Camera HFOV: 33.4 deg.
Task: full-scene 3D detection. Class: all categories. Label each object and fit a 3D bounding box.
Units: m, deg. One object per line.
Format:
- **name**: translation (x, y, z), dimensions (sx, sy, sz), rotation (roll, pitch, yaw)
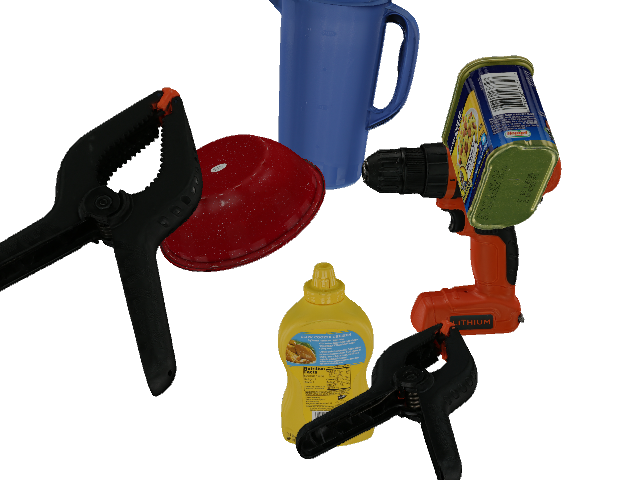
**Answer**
- **clamp**: translation (-0.124, -0.006, 0.661), dimensions (0.165, 0.209, 0.036), rotation (22, -30, 16)
- **can of meat**: translation (0.131, -0.069, 0.782), dimensions (0.057, 0.084, 0.102), rotation (-4, -35, -9)
- **pitcher**: translation (0.019, -0.189, 1.309), dimensions (0.144, 0.243, 0.149), rotation (-9, 28, -27)
- **mustard bottle**: translation (0.005, 0.113, 1.074), dimensions (0.096, 0.192, 0.058), rotation (-2, 22, 0)
- **power drill**: translation (0.127, -0.003, 1.003), dimensions (0.184, 0.188, 0.057), rotation (-1, 25, -5)
- **bowl**: translation (-0.080, -0.045, 0.946), dimensions (0.162, 0.055, 0.162), rotation (-16, 37, 12)
- **clamp**: translation (0.074, 0.118, 0.777), dimensions (0.120, 0.039, 0.171), rotation (19, 40, 29)
